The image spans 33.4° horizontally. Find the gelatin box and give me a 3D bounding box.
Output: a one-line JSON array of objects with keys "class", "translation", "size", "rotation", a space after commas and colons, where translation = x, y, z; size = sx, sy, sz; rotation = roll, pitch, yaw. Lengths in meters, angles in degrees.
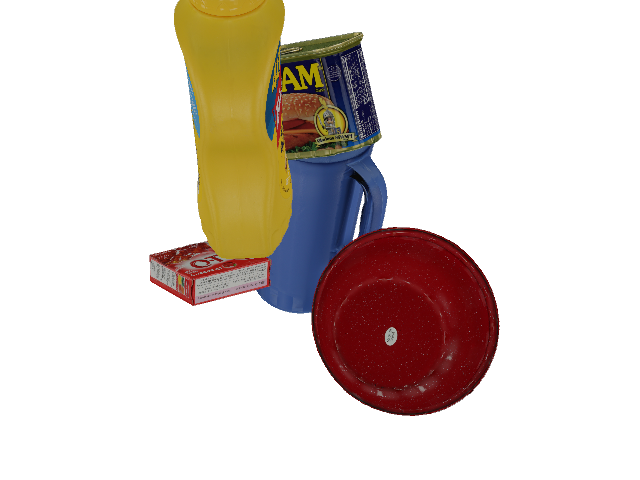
[{"class": "gelatin box", "translation": [-0.101, 0.027, 0.981], "size": [0.089, 0.030, 0.073], "rotation": [-14, 25, -37]}]

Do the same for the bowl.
[{"class": "bowl", "translation": [0.062, 0.072, 0.873], "size": [0.162, 0.162, 0.055], "rotation": [0, 7, 18]}]

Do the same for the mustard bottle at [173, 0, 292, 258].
[{"class": "mustard bottle", "translation": [-0.047, -0.084, 0.589], "size": [0.058, 0.096, 0.192], "rotation": [-1, -42, 1]}]

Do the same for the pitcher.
[{"class": "pitcher", "translation": [-0.009, -0.031, 1.190], "size": [0.145, 0.243, 0.149], "rotation": [4, 41, -3]}]

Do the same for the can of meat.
[{"class": "can of meat", "translation": [-0.008, -0.111, 0.838], "size": [0.102, 0.084, 0.057], "rotation": [-2, 21, 36]}]
